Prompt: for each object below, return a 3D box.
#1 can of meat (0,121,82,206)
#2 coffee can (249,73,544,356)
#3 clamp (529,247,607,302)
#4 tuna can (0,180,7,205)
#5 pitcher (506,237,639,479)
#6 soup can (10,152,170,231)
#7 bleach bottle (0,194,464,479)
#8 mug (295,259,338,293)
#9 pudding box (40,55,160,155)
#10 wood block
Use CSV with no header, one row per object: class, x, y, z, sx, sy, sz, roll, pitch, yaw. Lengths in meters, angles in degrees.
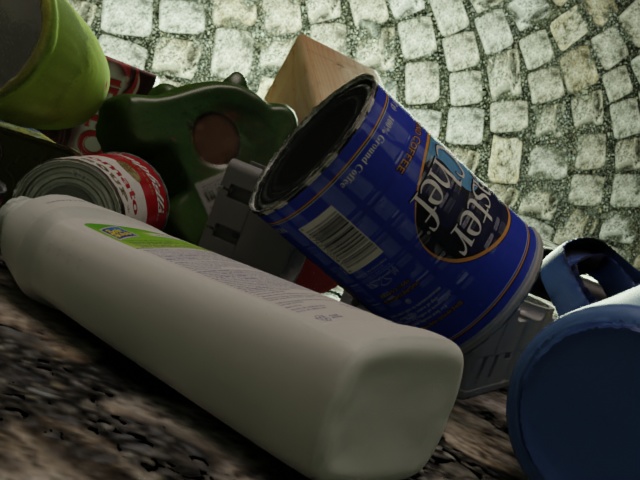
can of meat,-0.216,-0.051,0.702,0.101,0.057,0.084,16,7,-33
coffee can,0.044,-0.011,0.615,0.140,0.103,0.103,41,1,-17
clamp,0.133,0.014,0.783,0.171,0.039,0.120,20,6,-9
tuna can,-0.220,-0.027,0.591,0.086,0.034,0.086,21,7,-3
pitcher,0.186,0.076,0.602,0.149,0.145,0.242,8,3,29
soup can,-0.135,-0.017,0.633,0.068,0.068,0.102,21,8,3
bleach bottle,-0.063,0.031,0.505,0.251,0.068,0.102,23,6,36
mug,-0.005,0.001,0.828,0.117,0.093,0.081,42,6,-17
pudding box,-0.201,-0.107,0.933,0.090,0.113,0.039,21,4,-2
wood block,0.007,-0.100,0.951,0.090,0.090,0.206,24,22,-16
